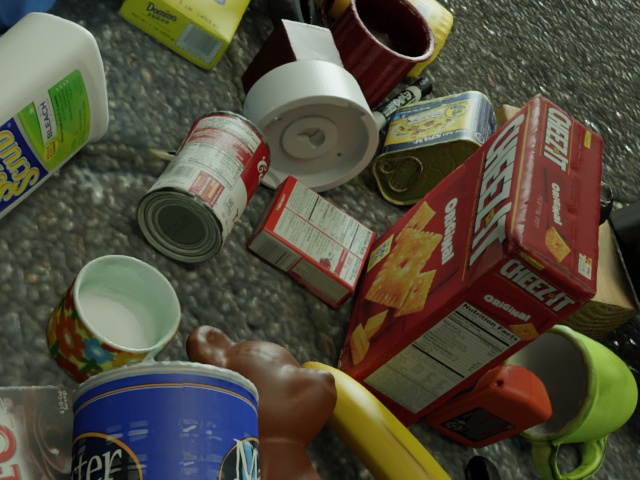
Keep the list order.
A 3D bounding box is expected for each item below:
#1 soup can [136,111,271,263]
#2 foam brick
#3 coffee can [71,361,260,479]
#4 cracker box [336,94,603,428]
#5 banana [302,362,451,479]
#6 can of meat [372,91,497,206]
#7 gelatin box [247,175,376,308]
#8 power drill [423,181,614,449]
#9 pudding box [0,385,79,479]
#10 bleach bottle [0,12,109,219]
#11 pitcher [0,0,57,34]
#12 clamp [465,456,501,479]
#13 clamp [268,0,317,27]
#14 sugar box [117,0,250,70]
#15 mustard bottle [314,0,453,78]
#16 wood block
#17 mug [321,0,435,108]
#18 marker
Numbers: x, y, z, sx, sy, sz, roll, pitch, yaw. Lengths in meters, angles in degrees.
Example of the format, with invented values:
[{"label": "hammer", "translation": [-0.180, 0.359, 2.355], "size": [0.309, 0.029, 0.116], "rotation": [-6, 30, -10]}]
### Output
[{"label": "soup can", "translation": [-0.084, -0.040, 0.785], "size": [0.068, 0.069, 0.102], "rotation": [36, 43, -9]}, {"label": "foam brick", "translation": [-0.023, -0.140, 0.906], "size": [0.051, 0.078, 0.053], "rotation": [4, 55, -34]}, {"label": "coffee can", "translation": [-0.080, 0.148, 0.558], "size": [0.102, 0.103, 0.140], "rotation": [14, 55, -29]}, {"label": "cracker box", "translation": [0.104, 0.019, 0.774], "size": [0.072, 0.214, 0.164], "rotation": [32, 43, -14]}, {"label": "banana", "translation": [0.048, 0.150, 0.718], "size": [0.037, 0.070, 0.198], "rotation": [-34, 69, -20]}, {"label": "can of meat", "translation": [0.104, -0.083, 0.943], "size": [0.084, 0.102, 0.057], "rotation": [-72, 145, -48]}, {"label": "gelatin box", "translation": [-0.005, 0.001, 0.842], "size": [0.089, 0.030, 0.073], "rotation": [35, 41, -11]}, {"label": "power drill", "translation": [0.150, 0.055, 0.819], "size": [0.057, 0.185, 0.187], "rotation": [29, 54, -15]}, {"label": "pudding box", "translation": [-0.172, 0.139, 0.594], "size": [0.089, 0.039, 0.113], "rotation": [5, 56, -36]}, {"label": "bleach bottle", "translation": [-0.227, -0.039, 0.666], "size": [0.068, 0.103, 0.250], "rotation": [20, 48, 14]}, {"label": "pitcher", "translation": [-0.274, -0.260, 0.724], "size": [0.243, 0.149, 0.144], "rotation": [37, 50, 5]}, {"label": "clamp", "translation": [0.130, 0.265, 0.729], "size": [0.164, 0.036, 0.210], "rotation": [-24, 69, -44]}, {"label": "clamp", "translation": [-0.027, -0.244, 0.976], "size": [0.120, 0.039, 0.171], "rotation": [-29, 112, -66]}, {"label": "sugar box", "translation": [-0.104, -0.233, 0.943], "size": [0.093, 0.048, 0.176], "rotation": [31, 45, -15]}, {"label": "mustard bottle", "translation": [0.039, -0.246, 1.055], "size": [0.191, 0.058, 0.096], "rotation": [35, 47, -10]}, {"label": "wood block", "translation": [0.196, -0.008, 0.960], "size": [0.090, 0.091, 0.206], "rotation": [12, 51, -30]}, {"label": "mug", "translation": [0.039, -0.185, 0.987], "size": [0.093, 0.082, 0.117], "rotation": [-21, 72, -46]}, {"label": "marker", "translation": [0.076, -0.130, 1.018], "size": [0.020, 0.020, 0.120], "rotation": [47, 42, 3]}]
